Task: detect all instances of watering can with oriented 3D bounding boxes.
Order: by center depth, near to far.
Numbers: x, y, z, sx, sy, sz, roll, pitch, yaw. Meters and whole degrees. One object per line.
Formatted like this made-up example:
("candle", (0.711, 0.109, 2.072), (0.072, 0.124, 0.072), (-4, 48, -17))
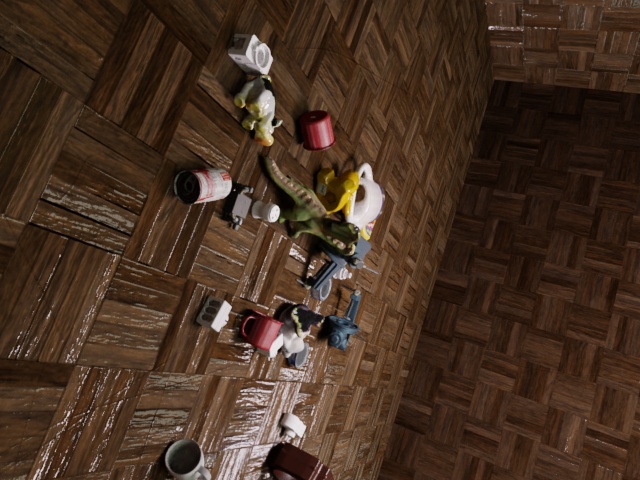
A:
("watering can", (0.133, -0.090, 1.760), (0.224, 0.104, 0.346), (1, 100, -65))

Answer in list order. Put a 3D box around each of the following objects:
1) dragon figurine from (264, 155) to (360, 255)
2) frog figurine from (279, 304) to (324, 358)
("dragon figurine", (0.004, -0.068, 1.360), (0.124, 0.244, 0.402), (-61, 153, -17))
("frog figurine", (-0.081, 0.269, 1.543), (0.156, 0.122, 0.140), (-49, -175, 41))
